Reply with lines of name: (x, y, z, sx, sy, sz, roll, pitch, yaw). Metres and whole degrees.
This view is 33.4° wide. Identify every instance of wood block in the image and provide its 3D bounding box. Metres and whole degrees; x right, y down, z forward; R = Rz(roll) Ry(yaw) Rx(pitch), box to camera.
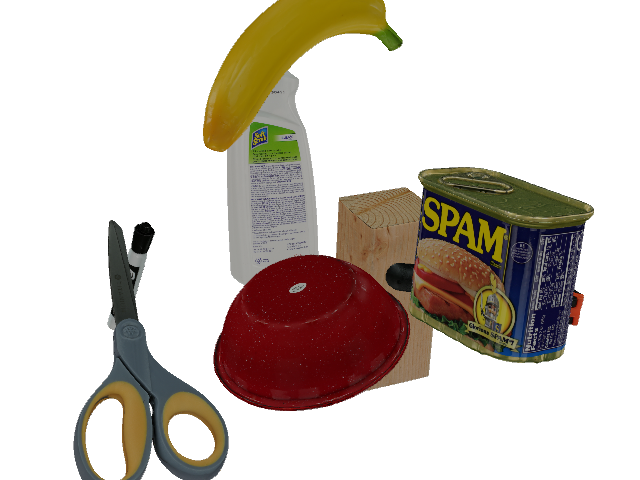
wood block: (0.073, 0.055, 1.218, 0.090, 0.206, 0.090, -10, 28, -22)

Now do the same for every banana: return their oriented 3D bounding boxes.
banana: (-0.013, -0.128, 0.706, 0.197, 0.069, 0.037, -35, 14, -36)

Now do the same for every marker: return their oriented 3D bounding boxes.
marker: (-0.176, 0.034, 0.995, 0.020, 0.121, 0.020, 16, 31, -10)

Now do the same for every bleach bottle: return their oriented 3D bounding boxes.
bleach bottle: (-0.048, -0.081, 1.130, 0.102, 0.251, 0.068, -6, 16, -23)

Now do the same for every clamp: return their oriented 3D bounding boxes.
clamp: (0.155, 0.034, 0.973, 0.171, 0.039, 0.120, 16, 30, 15)

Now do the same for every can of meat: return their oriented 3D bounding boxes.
can of meat: (0.095, 0.012, 0.592, 0.057, 0.084, 0.102, -7, 21, -32)

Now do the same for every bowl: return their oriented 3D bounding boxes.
bowl: (-0.012, 0.059, 0.845, 0.162, 0.055, 0.162, -9, 33, 6)

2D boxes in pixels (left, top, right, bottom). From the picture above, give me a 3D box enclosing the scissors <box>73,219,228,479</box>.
scissors: (-0.098, 0.069, 0.648, 0.096, 0.201, 0.016, 13, -45, -10)
